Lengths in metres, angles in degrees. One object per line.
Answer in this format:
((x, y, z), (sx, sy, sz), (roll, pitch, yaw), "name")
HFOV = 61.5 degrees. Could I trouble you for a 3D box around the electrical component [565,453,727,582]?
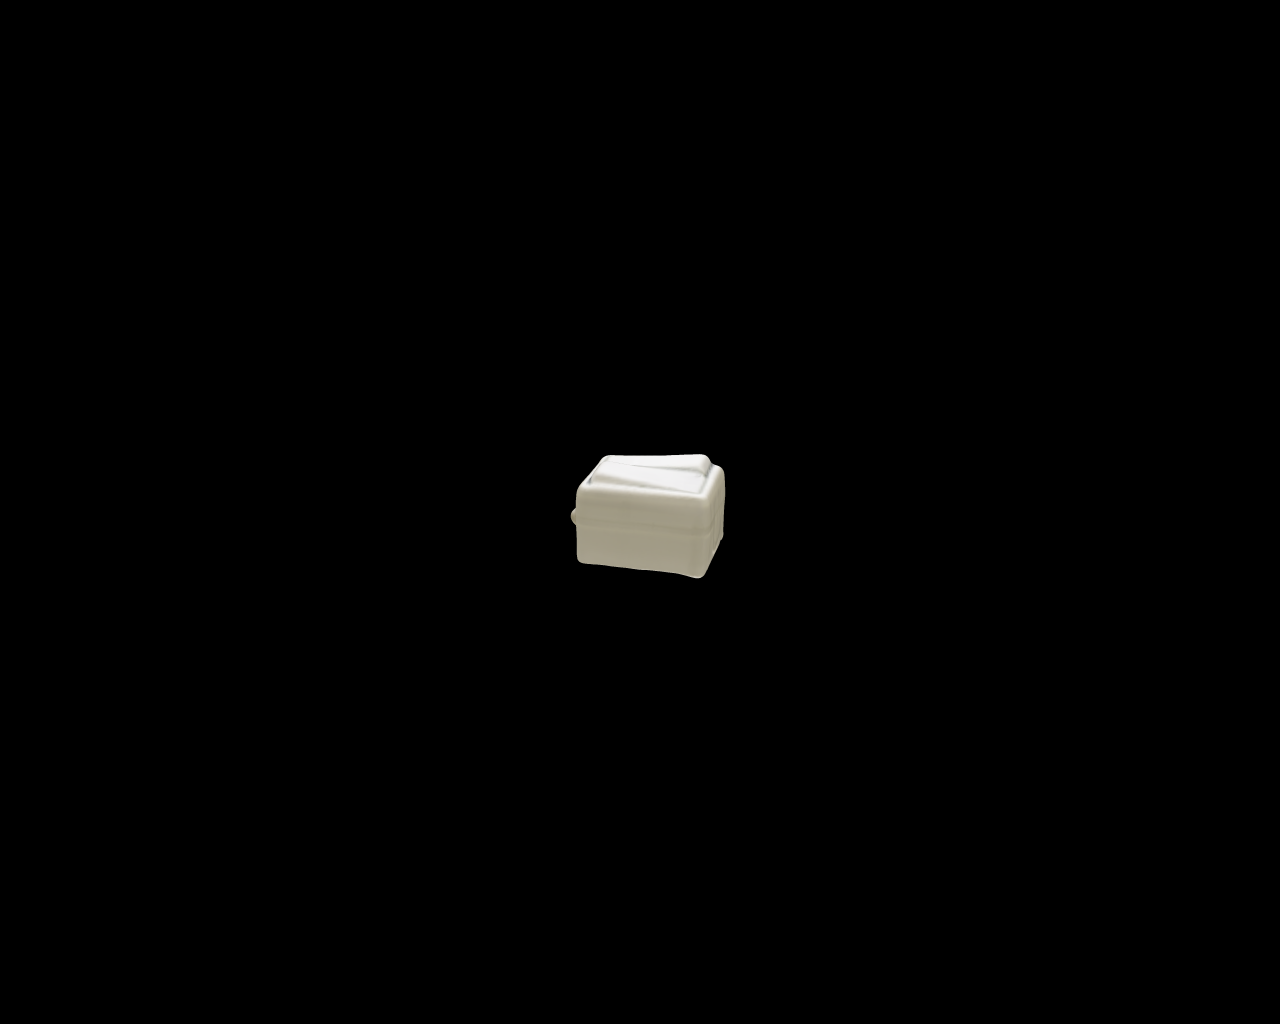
((0.001, -0.003, 0.650), (0.096, 0.061, 0.062), (6, 24, 14), "electrical component")
